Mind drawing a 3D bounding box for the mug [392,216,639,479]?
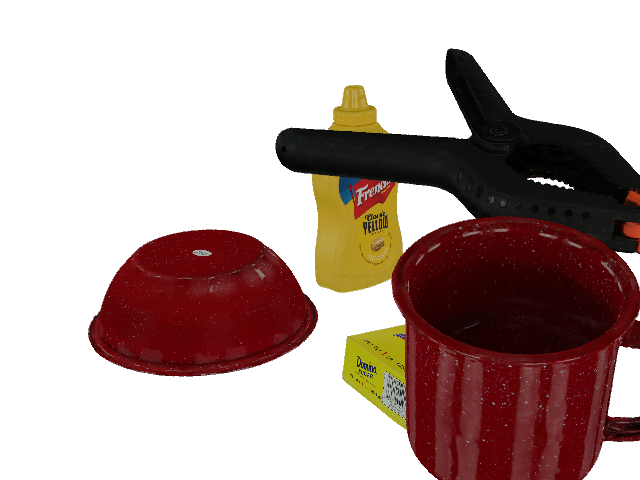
[{"bbox_3d":[0.087,0.050,0.423,0.117,0.081,0.093,7,35,14],"label":"mug"}]

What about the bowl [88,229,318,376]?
[{"bbox_3d":[-0.083,0.033,0.745,0.162,0.055,0.162,-2,21,0],"label":"bowl"}]

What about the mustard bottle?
[{"bbox_3d":[0.035,-0.052,1.022,0.096,0.192,0.058,-17,23,-38],"label":"mustard bottle"}]

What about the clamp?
[{"bbox_3d":[0.088,-0.044,0.600,0.164,0.036,0.210,-26,42,-28],"label":"clamp"}]

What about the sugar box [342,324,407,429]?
[{"bbox_3d":[0.116,0.096,0.847,0.175,0.048,0.093,-11,27,-32],"label":"sugar box"}]
